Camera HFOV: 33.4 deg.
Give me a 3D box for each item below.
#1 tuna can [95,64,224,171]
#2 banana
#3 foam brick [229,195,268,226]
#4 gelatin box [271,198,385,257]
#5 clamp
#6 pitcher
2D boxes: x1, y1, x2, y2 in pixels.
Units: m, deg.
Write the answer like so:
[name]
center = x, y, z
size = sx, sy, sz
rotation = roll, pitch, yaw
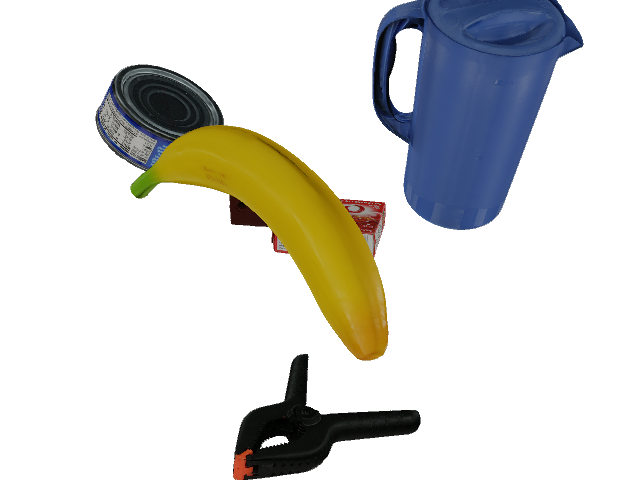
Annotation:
[tuna can]
center = -0.112, -0.085, 0.750
size = 0.085, 0.086, 0.034
rotation = 0, -43, -40
[banana]
center = -0.025, -0.014, 0.569
size = 0.198, 0.070, 0.037
rotation = 34, 24, 36
[foam brick]
center = -0.072, -0.052, 1.334
size = 0.078, 0.053, 0.051
rotation = 3, 28, 7
[gelatin box]
center = 0.008, -0.013, 0.928
size = 0.089, 0.030, 0.073
rotation = 6, 24, 9
[clamp]
center = -0.006, 0.190, 1.082
size = 0.165, 0.036, 0.209
rotation = 19, 28, 26
[pitcher]
center = 0.140, -0.130, 1.050
size = 0.144, 0.243, 0.149
rotation = -29, 56, -30
